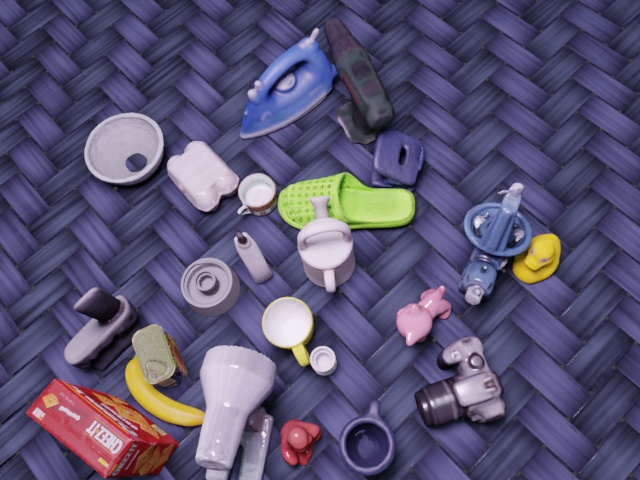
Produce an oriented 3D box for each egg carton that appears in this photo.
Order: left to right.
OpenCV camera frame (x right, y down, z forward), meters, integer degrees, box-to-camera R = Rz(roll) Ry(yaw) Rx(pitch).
[{"bbox_3d":[-0.241,-0.131,1.173,0.107,0.069,0.150,-42,71,-12],"label":"egg carton"}]

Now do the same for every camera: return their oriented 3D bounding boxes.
[{"bbox_3d":[0.227,0.249,0.967,0.137,0.101,0.143,-18,68,-3],"label":"camera"}]

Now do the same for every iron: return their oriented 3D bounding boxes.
[{"bbox_3d":[-0.081,-0.328,1.201,0.258,0.141,0.118,-43,71,-12],"label":"iron"}]

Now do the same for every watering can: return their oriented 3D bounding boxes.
[{"bbox_3d":[0.007,0.004,1.032,0.101,0.194,0.172,-28,69,-7],"label":"watering can"}]

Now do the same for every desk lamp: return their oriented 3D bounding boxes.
[{"bbox_3d":[-0.135,0.289,0.919,0.118,0.214,0.203,6,69,7],"label":"desk lamp"}]

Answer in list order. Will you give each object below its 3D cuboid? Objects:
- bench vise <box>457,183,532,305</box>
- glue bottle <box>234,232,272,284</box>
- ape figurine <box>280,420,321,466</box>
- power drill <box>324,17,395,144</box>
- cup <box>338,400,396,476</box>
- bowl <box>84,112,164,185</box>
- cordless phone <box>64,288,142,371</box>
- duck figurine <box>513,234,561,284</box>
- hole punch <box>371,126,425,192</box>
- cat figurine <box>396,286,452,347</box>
[{"bbox_3d":[0.312,0.008,0.993,0.121,0.220,0.207,4,68,6],"label":"bench vise"},{"bbox_3d":[-0.130,0.021,1.047,0.037,0.173,0.078,-32,69,-8],"label":"glue bottle"},{"bbox_3d":[-0.035,0.335,0.958,0.078,0.092,0.076,-29,69,-7],"label":"ape figurine"},{"bbox_3d":[0.073,-0.295,1.139,0.075,0.208,0.229,-26,68,-6],"label":"power drill"},{"bbox_3d":[0.081,0.328,0.950,0.091,0.095,0.118,10,69,9],"label":"cup"},{"bbox_3d":[-0.398,-0.179,1.202,0.167,0.075,0.167,-2,68,4],"label":"bowl"},{"bbox_3d":[-0.408,0.150,1.011,0.094,0.185,0.148,36,75,17],"label":"cordless phone"},{"bbox_3d":[0.405,0.024,1.051,0.077,0.086,0.105,41,77,18],"label":"duck figurine"},{"bbox_3d":[0.156,-0.163,1.143,0.101,0.091,0.109,10,69,9],"label":"hole punch"},{"bbox_3d":[0.179,0.131,1.009,0.067,0.118,0.128,41,77,18],"label":"cat figurine"}]
